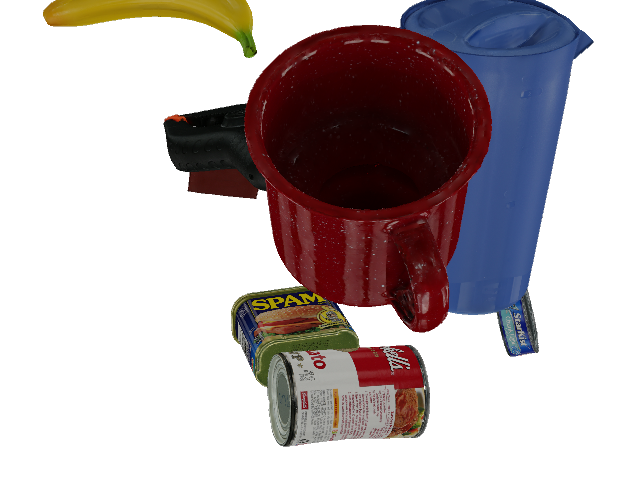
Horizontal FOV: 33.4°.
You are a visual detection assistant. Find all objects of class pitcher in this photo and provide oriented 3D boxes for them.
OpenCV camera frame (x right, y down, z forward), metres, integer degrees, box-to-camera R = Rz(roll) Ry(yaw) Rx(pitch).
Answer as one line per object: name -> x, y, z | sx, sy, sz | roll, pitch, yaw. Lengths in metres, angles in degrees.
pitcher -> 0.114, -0.064, 0.850 | 0.149, 0.243, 0.144 | 18, 35, 26

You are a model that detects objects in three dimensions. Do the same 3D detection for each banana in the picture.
banana -> -0.138, -0.200, 0.911 | 0.198, 0.069, 0.037 | 10, -42, 15

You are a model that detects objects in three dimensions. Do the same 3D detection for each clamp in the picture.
clamp -> -0.047, -0.061, 0.668 | 0.172, 0.039, 0.120 | -1, 17, 38

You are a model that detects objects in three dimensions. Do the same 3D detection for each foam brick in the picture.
foam brick -> -0.103, -0.083, 1.169 | 0.078, 0.051, 0.053 | 6, 29, -6

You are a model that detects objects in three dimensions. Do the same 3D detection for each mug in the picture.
mug -> 0.023, -0.016, 0.427 | 0.093, 0.117, 0.081 | -20, -30, -10

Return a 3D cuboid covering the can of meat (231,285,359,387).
can of meat -> -0.023, 0.088, 0.975 | 0.102, 0.057, 0.084 | -7, 28, -16

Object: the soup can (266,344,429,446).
soup can -> 0.018, 0.111, 0.766 | 0.102, 0.068, 0.069 | -1, 0, -17

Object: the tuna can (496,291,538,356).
tuna can -> 0.225, 0.090, 1.227 | 0.034, 0.086, 0.086 | -12, -3, 15
